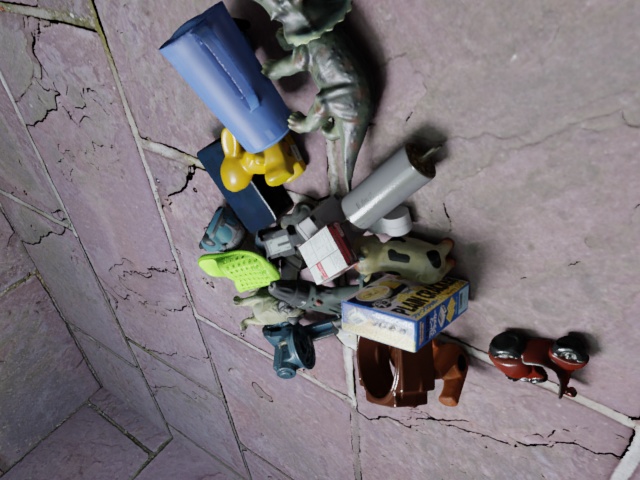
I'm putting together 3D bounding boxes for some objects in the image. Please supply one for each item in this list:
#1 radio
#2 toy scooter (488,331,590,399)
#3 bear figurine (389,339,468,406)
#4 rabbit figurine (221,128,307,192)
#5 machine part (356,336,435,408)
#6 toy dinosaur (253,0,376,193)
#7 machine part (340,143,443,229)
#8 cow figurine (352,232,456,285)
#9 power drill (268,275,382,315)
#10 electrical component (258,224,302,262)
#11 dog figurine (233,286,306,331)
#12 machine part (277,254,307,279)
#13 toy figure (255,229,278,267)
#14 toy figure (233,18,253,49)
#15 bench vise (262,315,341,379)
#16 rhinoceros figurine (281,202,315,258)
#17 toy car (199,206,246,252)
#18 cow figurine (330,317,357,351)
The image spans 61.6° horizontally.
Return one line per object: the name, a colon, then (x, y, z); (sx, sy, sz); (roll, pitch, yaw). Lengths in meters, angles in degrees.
radio: (-0.169, -0.135, 1.232); (0.131, 0.073, 0.229); (-16, 113, 49)
toy scooter: (0.416, 0.240, 1.014); (0.184, 0.075, 0.135); (-7, 120, 42)
bear figurine: (0.221, 0.278, 1.193); (0.196, 0.132, 0.120); (-7, 119, 40)
rabbit figurine: (-0.140, -0.164, 1.098); (0.173, 0.122, 0.162); (-25, 103, 27)
machine part: (0.152, 0.245, 1.138); (0.201, 0.087, 0.201); (155, 113, -66)
toy dinosaur: (0.023, -0.268, 0.895); (0.192, 0.131, 0.404); (-8, 124, 48)
machine part: (0.118, -0.093, 0.951); (0.079, 0.079, 0.243); (49, 127, -4)
cow figurine: (0.148, 0.037, 1.038); (0.195, 0.127, 0.085); (16, 131, 31)
power drill: (0.029, 0.118, 1.191); (0.207, 0.086, 0.232); (-18, 153, 33)
electrical component: (-0.083, -0.003, 1.275); (0.119, 0.048, 0.074); (-22, 113, 3)
dog figurine: (-0.110, 0.164, 1.424); (0.191, 0.172, 0.121); (-6, 119, 19)
machine part: (-0.071, 0.073, 1.358); (0.084, 0.039, 0.138); (28, 138, 15)
toy figure: (-0.136, 0.039, 1.375); (0.064, 0.058, 0.154); (-104, 11, -46)
toy figure: (-0.175, -0.342, 1.040); (0.089, 0.082, 0.180); (45, 149, 20)
bench vise: (-0.033, 0.246, 1.398); (0.241, 0.224, 0.128); (-21, 117, 19)
rhinoceros figurine: (-0.002, -0.004, 1.194); (0.112, 0.073, 0.190); (-14, 116, 45)
toy car: (-0.250, -0.010, 1.403); (0.103, 0.109, 0.161); (26, 153, -10)
cow figurine: (0.095, 0.246, 1.305); (0.098, 0.068, 0.167); (-8, 133, 37)
